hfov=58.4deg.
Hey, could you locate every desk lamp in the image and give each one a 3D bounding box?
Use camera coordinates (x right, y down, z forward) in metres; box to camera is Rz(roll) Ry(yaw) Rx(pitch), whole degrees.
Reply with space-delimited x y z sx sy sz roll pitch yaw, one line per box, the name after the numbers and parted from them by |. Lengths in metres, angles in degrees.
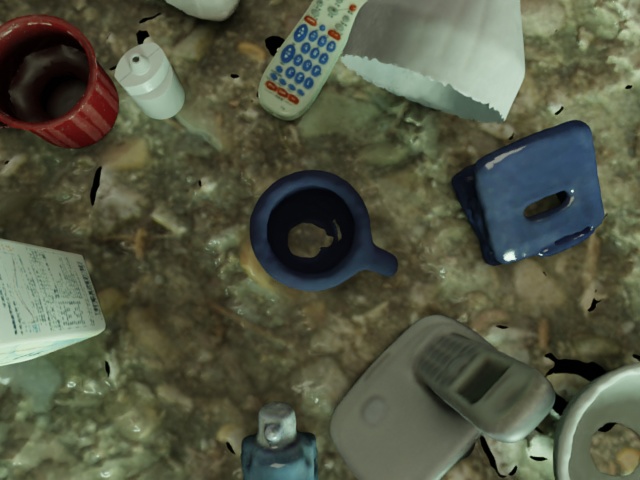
0.098 -0.174 0.432 0.118 0.213 0.203 21 83 0 | desk lamp

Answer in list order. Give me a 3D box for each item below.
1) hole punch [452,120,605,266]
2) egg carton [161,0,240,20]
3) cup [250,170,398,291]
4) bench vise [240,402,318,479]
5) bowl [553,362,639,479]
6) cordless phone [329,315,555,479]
0.182 -0.036 0.482 0.108 0.091 0.101 -23 85 -4 | hole punch
-0.125 -0.264 0.504 0.150 0.069 0.107 29 83 1 | egg carton
0.004 0.002 0.468 0.117 0.095 0.092 23 83 0 | cup
-0.037 0.227 0.379 0.121 0.219 0.207 -21 85 -4 | bench vise
0.261 0.180 0.470 0.167 0.074 0.167 0 84 -2 | bowl
0.083 0.128 0.412 0.094 0.185 0.148 42 84 3 | cordless phone
